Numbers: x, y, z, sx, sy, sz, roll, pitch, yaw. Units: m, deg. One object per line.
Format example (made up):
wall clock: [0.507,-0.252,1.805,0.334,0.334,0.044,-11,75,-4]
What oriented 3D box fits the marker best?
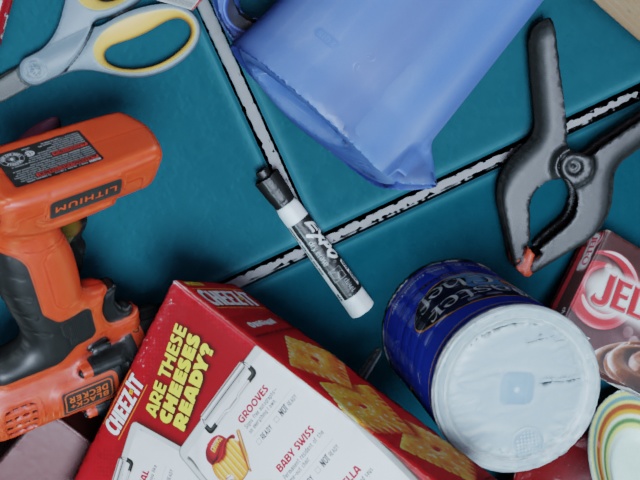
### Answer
marker: [-0.005,0.001,0.721,0.020,0.020,0.121,-36,103,-1]

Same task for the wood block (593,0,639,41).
wood block: [0.240,-0.157,0.644,0.205,0.091,0.090,21,98,-46]

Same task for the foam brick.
foam brick: [-0.183,0.144,0.703,0.051,0.053,0.078,40,92,-13]

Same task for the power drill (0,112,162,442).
power drill: [-0.129,0.022,0.633,0.184,0.057,0.188,-23,133,-30]

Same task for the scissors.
scissors: [-0.177,-0.128,0.673,0.201,0.016,0.096,-14,100,-6]

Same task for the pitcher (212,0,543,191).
pitcher: [0.061,-0.165,0.652,0.243,0.145,0.149,-49,128,-2]

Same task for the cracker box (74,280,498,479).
cracker box: [-0.028,0.146,0.616,0.214,0.072,0.164,35,104,28]

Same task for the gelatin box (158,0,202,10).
gelatin box: [-0.070,-0.184,0.633,0.030,0.089,0.073,14,83,-18]

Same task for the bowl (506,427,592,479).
bowl: [0.176,0.209,0.744,0.162,0.162,0.055,40,136,-13]

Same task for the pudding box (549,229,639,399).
pudding box: [0.218,0.057,0.749,0.113,0.039,0.090,29,83,-14]

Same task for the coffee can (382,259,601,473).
coffee can: [0.104,0.075,0.689,0.102,0.140,0.103,-2,100,-9]

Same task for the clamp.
clamp: [0.163,-0.062,0.727,0.120,0.039,0.171,32,97,1]

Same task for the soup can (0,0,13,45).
soup can: [-0.211,-0.168,0.633,0.068,0.068,0.102,16,95,-11]
